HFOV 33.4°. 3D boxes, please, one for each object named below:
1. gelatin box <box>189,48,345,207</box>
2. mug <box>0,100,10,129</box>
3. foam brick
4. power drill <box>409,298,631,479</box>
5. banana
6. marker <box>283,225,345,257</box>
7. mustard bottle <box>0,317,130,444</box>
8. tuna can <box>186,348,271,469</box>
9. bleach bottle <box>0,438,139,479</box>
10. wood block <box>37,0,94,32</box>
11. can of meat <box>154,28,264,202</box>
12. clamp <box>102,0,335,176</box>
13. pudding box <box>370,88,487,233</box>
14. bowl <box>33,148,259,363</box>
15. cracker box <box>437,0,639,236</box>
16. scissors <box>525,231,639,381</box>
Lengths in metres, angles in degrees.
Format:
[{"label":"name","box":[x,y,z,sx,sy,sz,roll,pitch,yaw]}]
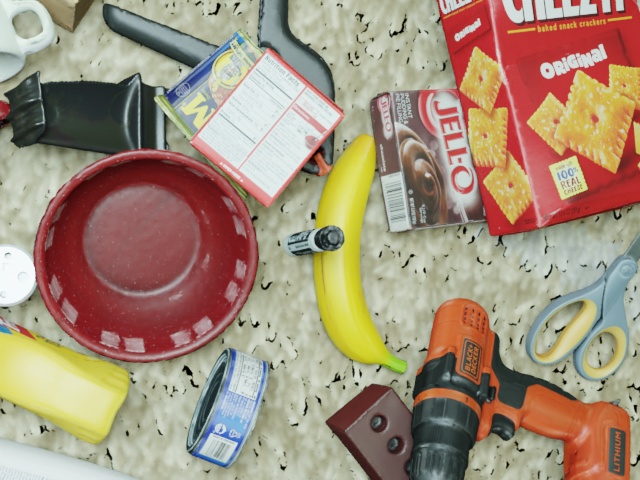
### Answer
[{"label":"gelatin box","box":[-0.037,-0.080,0.759,0.073,0.030,0.089,39,92,-9]},{"label":"mug","box":[-0.272,-0.067,0.758,0.117,0.082,0.093,-32,95,-14]},{"label":"foam brick","box":[0.053,0.160,0.845,0.053,0.051,0.078,-40,97,-14]},{"label":"power drill","box":[0.156,0.154,0.835,0.187,0.057,0.184,31,48,-16]},{"label":"banana","box":[0.025,0.015,0.857,0.069,0.037,0.198,-8,92,-39]},{"label":"marker","box":[-0.005,0.001,0.803,0.020,0.121,0.020,1,87,-15]},{"label":"mustard bottle","box":[-0.231,0.080,0.753,0.191,0.096,0.058,27,83,-11]},{"label":"tuna can","box":[-0.069,0.125,0.798,0.033,0.086,0.086,23,82,-11]},{"label":"bleach bottle","box":[-0.185,0.212,0.777,0.250,0.068,0.102,20,83,-15]},{"label":"wood block","box":[-0.243,-0.252,0.771,0.206,0.091,0.090,32,80,-11]},{"label":"can of meat","box":[-0.059,-0.095,0.799,0.084,0.057,0.102,-40,101,2]},{"label":"clamp","box":[-0.060,-0.137,0.839,0.164,0.036,0.210,-26,98,-5]},{"label":"pudding box","box":[0.092,-0.066,0.865,0.089,0.039,0.113,-7,91,-29]},{"label":"bowl","box":[-0.129,0.007,0.792,0.162,0.055,0.162,-4,107,-13]},{"label":"cracker box","box":[0.196,-0.123,0.869,0.163,0.072,0.214,-13,91,-31]},{"label":"scissors","box":[0.260,0.040,0.892,0.202,0.016,0.096,-44,110,8]}]
